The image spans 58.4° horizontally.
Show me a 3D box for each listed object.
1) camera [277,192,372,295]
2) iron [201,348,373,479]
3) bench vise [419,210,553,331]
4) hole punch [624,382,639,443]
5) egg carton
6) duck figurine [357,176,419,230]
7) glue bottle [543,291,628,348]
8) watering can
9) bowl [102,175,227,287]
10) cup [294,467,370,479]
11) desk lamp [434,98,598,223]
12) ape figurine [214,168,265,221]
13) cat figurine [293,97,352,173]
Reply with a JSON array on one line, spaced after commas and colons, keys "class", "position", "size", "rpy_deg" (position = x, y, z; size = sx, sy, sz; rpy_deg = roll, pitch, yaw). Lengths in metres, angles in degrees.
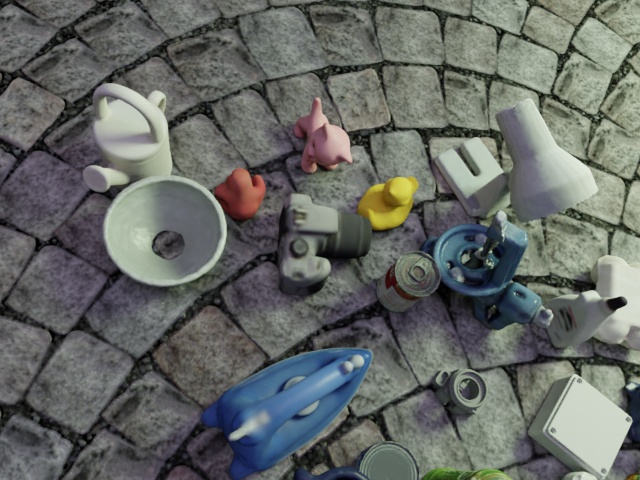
[{"class": "camera", "position": [0.008, 0.003, 0.851], "size": [0.137, 0.100, 0.143], "rpy_deg": [4, 69, -10]}, {"class": "iron", "position": [-0.020, 0.200, 0.749], "size": [0.259, 0.141, 0.118], "rpy_deg": [-28, 77, -20]}, {"class": "bench vise", "position": [0.263, 0.036, 0.828], "size": [0.207, 0.219, 0.121], "rpy_deg": [23, 67, -2]}, {"class": "hole punch", "position": [0.534, 0.264, 0.869], "size": [0.109, 0.091, 0.101], "rpy_deg": [17, 67, -5]}, {"class": "egg carton", "position": [0.495, 0.102, 0.934], "size": [0.107, 0.069, 0.150], "rpy_deg": [14, 67, -6]}, {"class": "duck figurine", "position": [0.112, -0.066, 0.907], "size": [0.105, 0.086, 0.077], "rpy_deg": [-31, 78, -20]}, {"class": "glue bottle", "position": [0.396, 0.110, 0.853], "size": [0.037, 0.173, 0.078], "rpy_deg": [-12, 72, -16]}, {"class": "watering can", "position": [-0.263, -0.141, 0.797], "size": [0.101, 0.194, 0.173], "rpy_deg": [5, 69, -10]}, {"class": "bowl", "position": [-0.218, -0.004, 0.820], "size": [0.167, 0.074, 0.167], "rpy_deg": [4, 69, -10]}, {"class": "cup", "position": [0.010, 0.331, 0.731], "size": [0.117, 0.095, 0.092], "rpy_deg": [34, 67, 2]}, {"class": "desk lamp", "position": [0.300, -0.109, 0.894], "size": [0.118, 0.213, 0.203], "rpy_deg": [-27, 77, -20]}, {"class": "ape figurine", "position": [-0.119, -0.076, 0.859], "size": [0.078, 0.092, 0.076], "rpy_deg": [2, 69, -11]}, {"class": "cat figurine", "position": [0.006, -0.163, 0.904], "size": [0.067, 0.117, 0.128], "rpy_deg": [-10, 72, -15]}]
